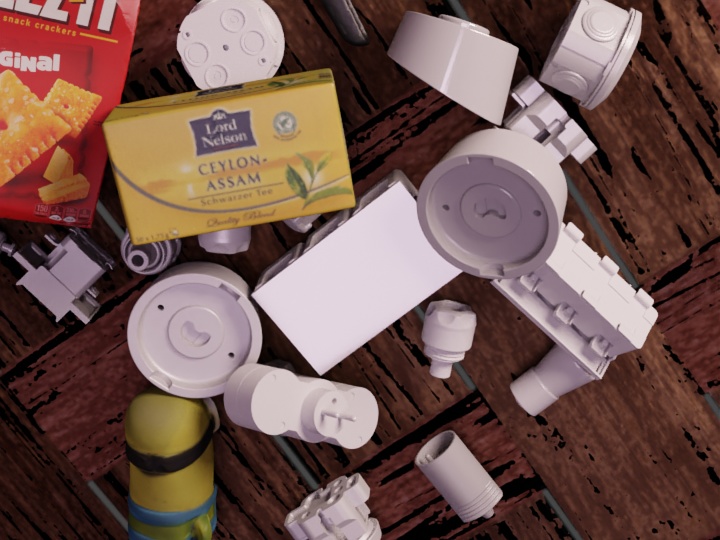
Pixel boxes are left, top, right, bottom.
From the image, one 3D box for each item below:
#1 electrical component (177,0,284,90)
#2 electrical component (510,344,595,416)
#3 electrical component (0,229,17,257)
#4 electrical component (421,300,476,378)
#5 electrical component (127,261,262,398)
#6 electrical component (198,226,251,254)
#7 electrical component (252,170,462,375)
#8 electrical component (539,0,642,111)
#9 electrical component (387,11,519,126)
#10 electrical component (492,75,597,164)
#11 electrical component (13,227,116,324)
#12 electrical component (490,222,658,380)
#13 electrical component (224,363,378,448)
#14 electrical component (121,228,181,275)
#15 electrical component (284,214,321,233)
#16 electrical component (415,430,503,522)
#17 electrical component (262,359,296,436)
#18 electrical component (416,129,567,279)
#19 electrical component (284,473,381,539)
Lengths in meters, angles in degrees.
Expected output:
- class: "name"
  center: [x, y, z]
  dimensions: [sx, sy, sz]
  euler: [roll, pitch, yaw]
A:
- class: "electrical component"
  center: [-0.100, -0.174, 0.832]
  dimensions: [0.080, 0.051, 0.080]
  euler: [0, 107, 2]
- class: "electrical component"
  center: [0.160, 0.093, 0.910]
  dimensions: [0.065, 0.044, 0.044]
  euler: [-40, 102, 17]
- class: "electrical component"
  center: [-0.323, -0.031, 0.886]
  dimensions: [0.078, 0.040, 0.040]
  euler: [22, 106, -5]
- class: "electrical component"
  center: [0.072, 0.059, 0.901]
  dimensions: [0.043, 0.043, 0.062]
  euler: [9, 108, -1]
- class: "electrical component"
  center: [-0.134, 0.045, 0.892]
  dimensions: [0.108, 0.060, 0.108]
  euler: [-1, 108, -2]
- class: "electrical component"
  center: [-0.109, -0.047, 0.874]
  dimensions: [0.043, 0.043, 0.062]
  euler: [5, 106, 0]
- class: "electrical component"
  center: [0.000, 0.000, 0.875]
  dimensions: [0.150, 0.061, 0.089]
  euler: [-37, 102, 11]
- class: "electrical component"
  center: [0.174, -0.166, 0.812]
  dimensions: [0.051, 0.080, 0.080]
  euler: [26, 106, 0]
- class: "electrical component"
  center: [0.069, -0.155, 0.809]
  dimensions: [0.099, 0.099, 0.064]
  euler: [18, 100, -4]
- class: "electrical component"
  center: [0.137, -0.104, 0.843]
  dimensions: [0.057, 0.058, 0.078]
  euler: [-43, 101, 10]
- class: "electrical component"
  center: [-0.242, 0.001, 0.893]
  dimensions: [0.064, 0.042, 0.081]
  euler: [-42, 102, 11]
- class: "electrical component"
  center: [0.175, 0.018, 0.867]
  dimensions: [0.121, 0.063, 0.078]
  euler: [42, 60, -10]
- class: "electrical component"
  center: [-0.035, 0.114, 0.871]
  dimensions: [0.138, 0.074, 0.052]
  euler: [19, 81, -42]
- class: "electrical component"
  center: [-0.174, -0.016, 0.875]
  dimensions: [0.048, 0.062, 0.048]
  euler: [1, 107, 2]
- class: "electrical component"
  center: [-0.041, -0.064, 0.867]
  dimensions: [0.062, 0.048, 0.048]
  euler: [-40, 102, 5]
- class: "electrical component"
  center: [0.089, 0.184, 0.937]
  dimensions: [0.043, 0.043, 0.081]
  euler: [-36, 103, 11]
- class: "electrical component"
  center: [-0.070, 0.111, 0.920]
  dimensions: [0.043, 0.043, 0.062]
  euler: [-14, 107, 6]
- class: "electrical component"
  center: [0.103, -0.054, 0.806]
  dimensions: [0.108, 0.060, 0.108]
  euler: [13, 129, 17]
- class: "electrical component"
  center: [-0.018, 0.224, 0.946]
  dimensions: [0.078, 0.058, 0.057]
  euler: [-32, 100, 10]
